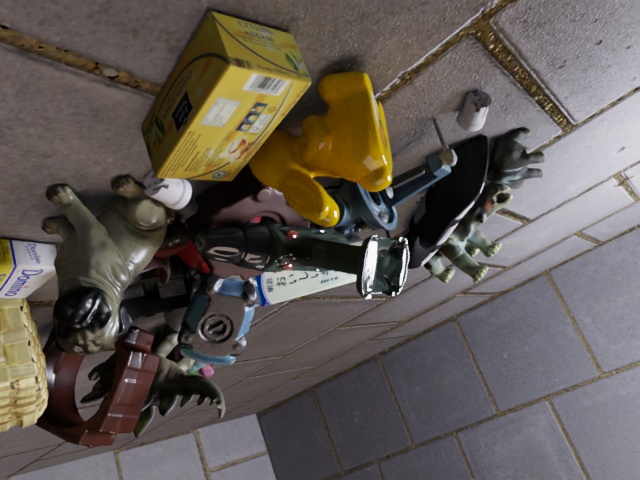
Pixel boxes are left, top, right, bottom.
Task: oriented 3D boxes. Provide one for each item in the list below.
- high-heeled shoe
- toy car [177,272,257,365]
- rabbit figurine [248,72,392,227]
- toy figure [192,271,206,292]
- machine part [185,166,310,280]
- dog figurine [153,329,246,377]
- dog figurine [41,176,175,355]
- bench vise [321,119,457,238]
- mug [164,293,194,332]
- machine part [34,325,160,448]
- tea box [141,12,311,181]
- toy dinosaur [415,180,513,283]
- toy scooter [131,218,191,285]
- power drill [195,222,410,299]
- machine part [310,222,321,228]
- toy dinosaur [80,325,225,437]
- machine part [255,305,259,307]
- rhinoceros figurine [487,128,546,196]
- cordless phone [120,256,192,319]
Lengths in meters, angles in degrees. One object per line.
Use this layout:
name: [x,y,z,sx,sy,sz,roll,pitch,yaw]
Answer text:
high-heeled shoe: [0.214,-0.057,0.932,0.248,0.086,0.145,-52,165,-7]
toy car: [-0.165,0.112,0.868,0.109,0.103,0.161,14,103,-18]
rabbit figurine: [-0.004,-0.098,0.643,0.173,0.162,0.122,-7,175,12]
toy figure: [-0.167,0.063,0.974,0.154,0.064,0.058,-10,-165,-16]
machine part: [-0.097,-0.019,0.757,0.179,0.056,0.179,-21,141,-19]
dog figurine: [-0.262,0.201,1.170,0.219,0.192,0.108,-63,163,18]
dog figurine: [-0.238,0.036,0.645,0.172,0.190,0.121,-14,158,-25]
bench vise: [0.105,-0.072,0.829,0.241,0.129,0.223,-28,162,27]
mug: [-0.226,0.122,1.028,0.109,0.081,0.107,16,132,-38]
machine part: [-0.386,0.233,0.919,0.202,0.201,0.087,11,165,27]
tea box: [-0.099,-0.132,0.537,0.098,0.068,0.169,-1,153,-43]
toy dinosaur: [0.249,-0.007,1.116,0.131,0.192,0.405,-46,-178,-16]
toy scooter: [-0.272,0.036,0.781,0.184,0.075,0.135,-22,160,-13]
power drill: [-0.009,0.021,0.669,0.208,0.086,0.232,2,179,39]
machine part: [-0.002,-0.003,0.873,0.039,0.139,0.084,-50,154,1]
toy dinosaur: [-0.322,0.269,1.022,0.472,0.198,0.105,-12,125,36]
machine part: [-0.077,0.066,1.045,0.243,0.079,0.079,-26,159,11]
rhinoceros figurine: [0.346,-0.126,0.991,0.112,0.073,0.190,-24,159,3]
cordless phone: [-0.304,0.097,0.921,0.146,0.088,0.184,-10,168,-31]
